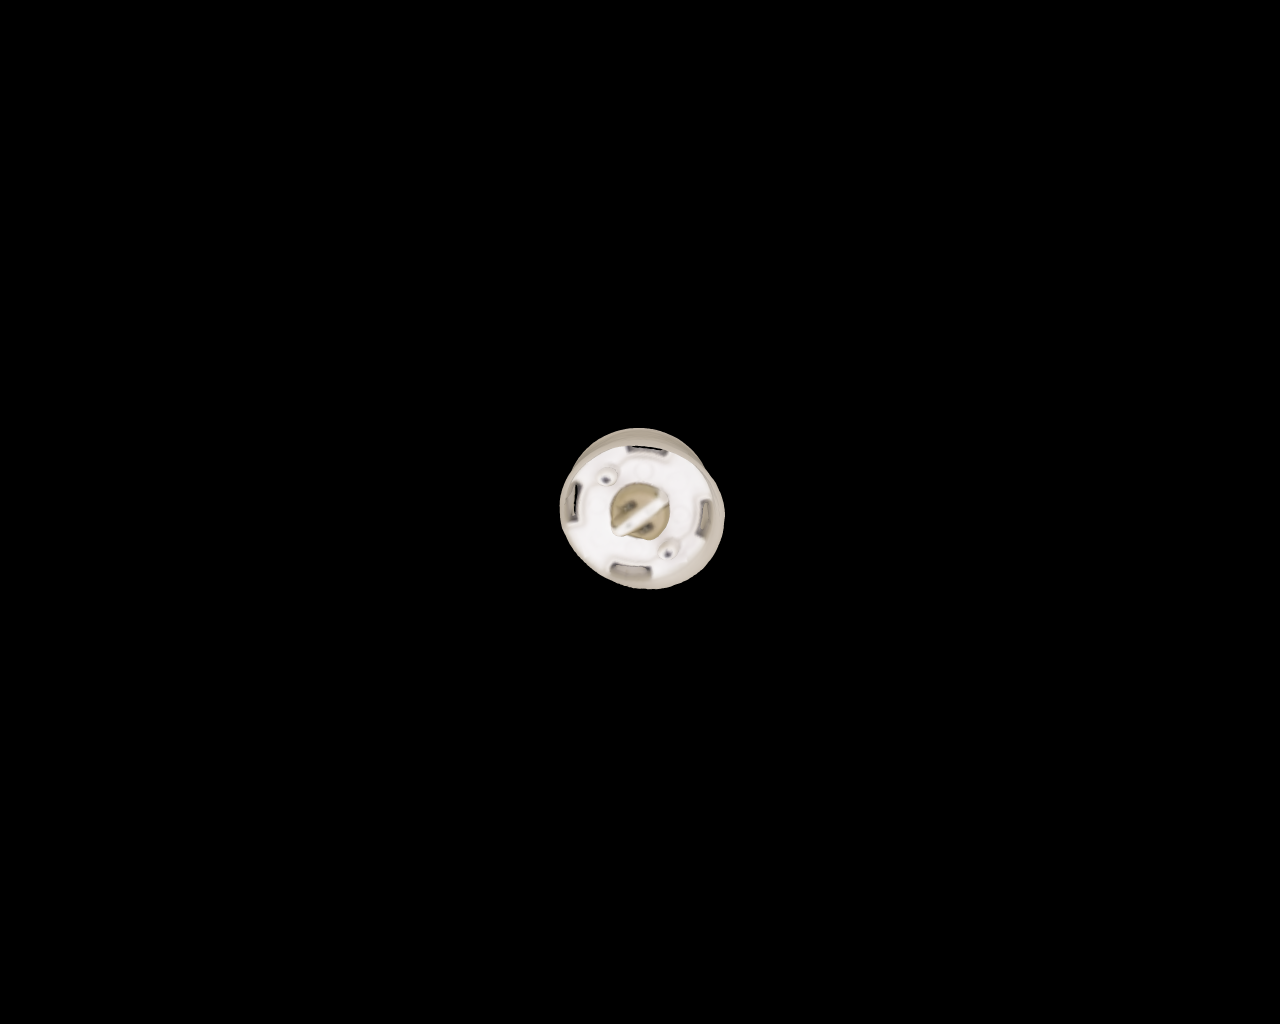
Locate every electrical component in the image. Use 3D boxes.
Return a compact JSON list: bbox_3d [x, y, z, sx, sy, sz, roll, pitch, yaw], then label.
[{"bbox_3d":[0.001,-0.003,0.650,0.099,0.099,0.064,0,20,0],"label":"electrical component"}]
